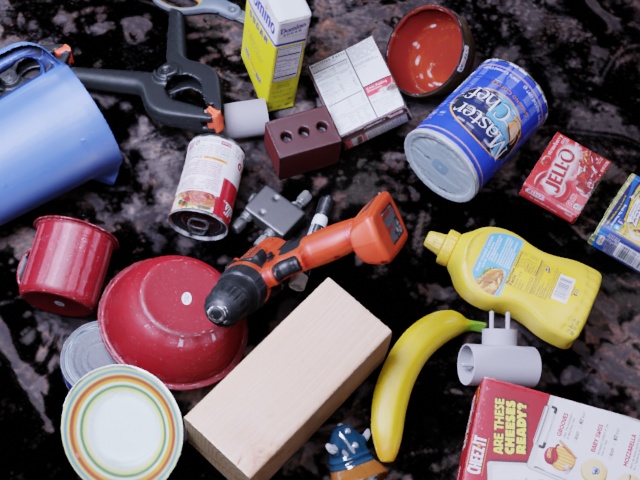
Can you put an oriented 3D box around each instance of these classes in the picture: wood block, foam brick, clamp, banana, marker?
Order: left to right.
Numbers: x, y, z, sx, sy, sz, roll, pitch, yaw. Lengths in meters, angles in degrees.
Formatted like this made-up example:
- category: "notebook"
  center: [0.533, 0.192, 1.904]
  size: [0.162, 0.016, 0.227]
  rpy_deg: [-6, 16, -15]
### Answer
- category: "clamp"
  center: [-0.373, -0.186, 1.255]
  size: [0.120, 0.039, 0.171]
  rpy_deg: [43, 64, 11]
- category: "clamp"
  center: [-0.173, -0.194, 1.253]
  size: [0.210, 0.036, 0.164]
  rpy_deg: [33, 64, 30]
- category: "wood block"
  center: [-0.030, 0.149, 1.080]
  size: [0.091, 0.090, 0.206]
  rpy_deg: [40, 68, 15]
- category: "foam brick"
  center: [-0.020, -0.112, 1.233]
  size: [0.078, 0.051, 0.053]
  rpy_deg: [-18, 66, -13]
- category: "marker"
  center: [-0.008, 0.001, 1.195]
  size: [0.020, 0.020, 0.121]
  rpy_deg: [17, 63, 5]
- category: "banana"
  center: [0.100, 0.139, 1.123]
  size: [0.070, 0.037, 0.197]
  rpy_deg: [34, 66, 13]

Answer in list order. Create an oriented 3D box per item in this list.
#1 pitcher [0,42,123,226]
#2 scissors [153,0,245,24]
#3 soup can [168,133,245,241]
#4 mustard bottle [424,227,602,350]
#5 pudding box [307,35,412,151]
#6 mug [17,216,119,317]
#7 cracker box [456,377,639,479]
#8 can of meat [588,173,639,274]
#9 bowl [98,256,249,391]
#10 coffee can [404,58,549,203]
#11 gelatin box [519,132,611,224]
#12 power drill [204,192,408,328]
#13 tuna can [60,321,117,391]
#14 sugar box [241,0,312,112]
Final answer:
- category: "pitcher"
  center: [-0.352, -0.091, 1.154]
  size: [0.242, 0.145, 0.149]
  rpy_deg: [-32, 73, -15]
- category: "scissors"
  center: [-0.112, -0.304, 1.344]
  size: [0.202, 0.016, 0.096]
  rpy_deg: [13, 63, 2]
- category: "soup can"
  center: [-0.125, -0.059, 1.191]
  size: [0.068, 0.068, 0.102]
  rpy_deg: [10, 62, 1]
- category: "mustard bottle"
  center: [0.204, 0.038, 1.169]
  size: [0.192, 0.058, 0.096]
  rpy_deg: [26, 63, 9]
- category: "pudding box"
  center: [0.046, -0.175, 1.265]
  size: [0.090, 0.039, 0.113]
  rpy_deg: [-25, 64, 5]
- category: "mug"
  center: [-0.277, 0.031, 1.131]
  size: [0.117, 0.093, 0.081]
  rpy_deg: [-2, 64, 30]
- category: "cracker box"
  center: [0.245, 0.247, 1.060]
  size: [0.214, 0.072, 0.164]
  rpy_deg: [15, 62, 5]
- category: "can of meat"
  center: [0.365, -0.015, 1.208]
  size: [0.084, 0.057, 0.102]
  rpy_deg: [33, 65, 14]
- category: "bowl"
  center: [-0.146, 0.073, 1.107]
  size: [0.162, 0.055, 0.162]
  rpy_deg: [10, 54, -15]
- category: "coffee can"
  center: [0.180, -0.126, 1.225]
  size: [0.103, 0.103, 0.140]
  rpy_deg: [39, 67, 15]
- category: "gelatin box"
  center: [0.286, -0.073, 1.246]
  size: [0.073, 0.030, 0.089]
  rpy_deg: [32, 65, 12]
- category: "power drill"
  center: [-0.015, 0.020, 1.069]
  size: [0.188, 0.184, 0.057]
  rpy_deg: [-20, 103, 22]
- category: "tuna can"
  center: [-0.226, 0.127, 1.108]
  size: [0.086, 0.034, 0.086]
  rpy_deg: [2, 63, -3]
- category: "sugar box"
  center: [-0.054, -0.234, 1.222]
  size: [0.048, 0.176, 0.093]
  rpy_deg: [-17, 66, -13]
